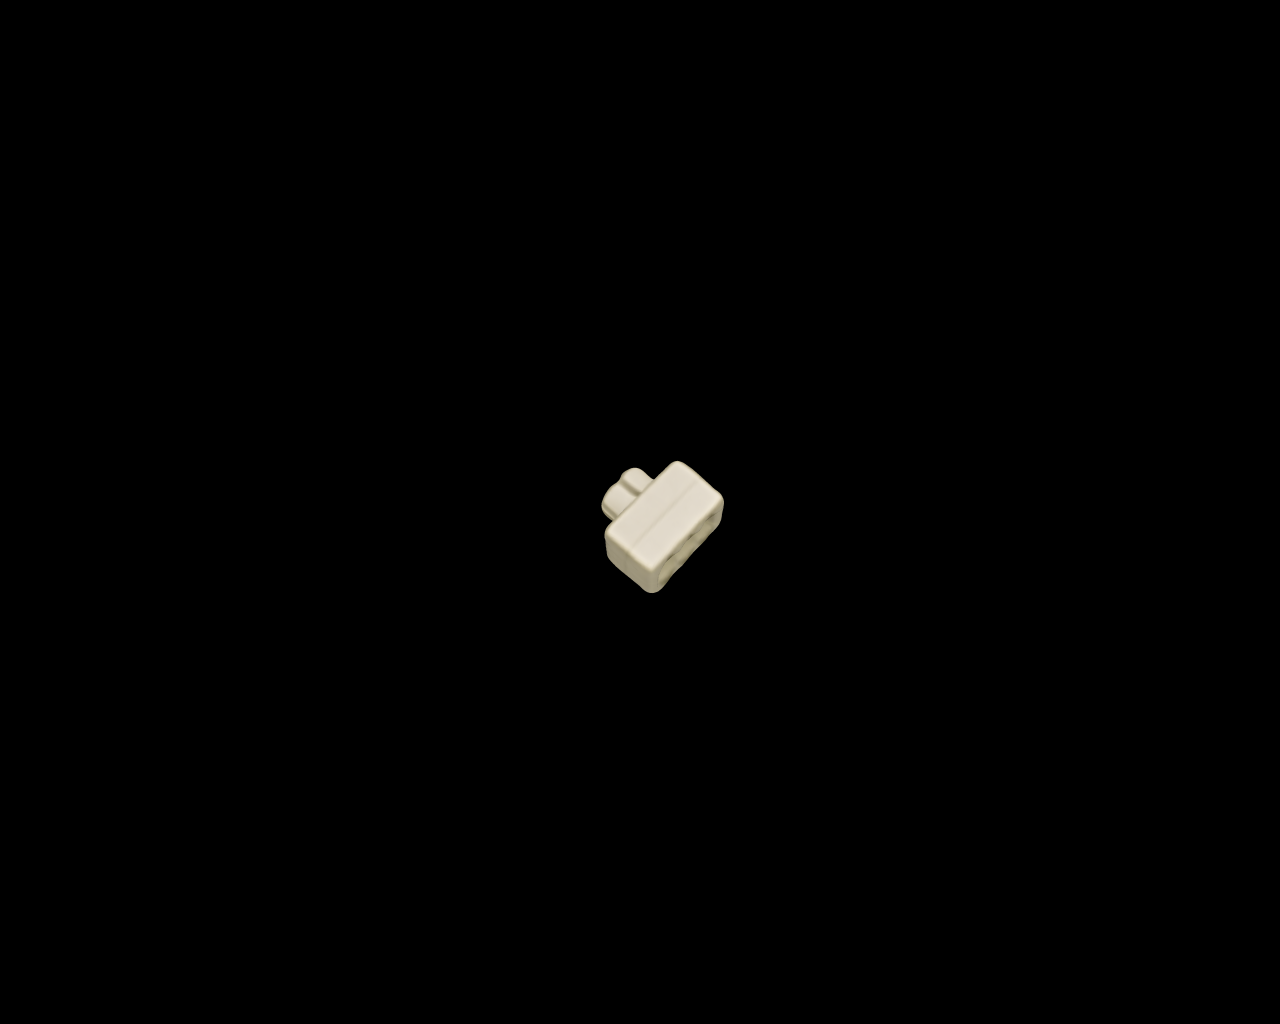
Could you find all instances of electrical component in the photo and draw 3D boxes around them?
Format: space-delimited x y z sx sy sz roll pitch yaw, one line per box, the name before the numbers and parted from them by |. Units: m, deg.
electrical component | 0.001 -0.003 0.650 0.077 0.066 0.047 41 -15 14
